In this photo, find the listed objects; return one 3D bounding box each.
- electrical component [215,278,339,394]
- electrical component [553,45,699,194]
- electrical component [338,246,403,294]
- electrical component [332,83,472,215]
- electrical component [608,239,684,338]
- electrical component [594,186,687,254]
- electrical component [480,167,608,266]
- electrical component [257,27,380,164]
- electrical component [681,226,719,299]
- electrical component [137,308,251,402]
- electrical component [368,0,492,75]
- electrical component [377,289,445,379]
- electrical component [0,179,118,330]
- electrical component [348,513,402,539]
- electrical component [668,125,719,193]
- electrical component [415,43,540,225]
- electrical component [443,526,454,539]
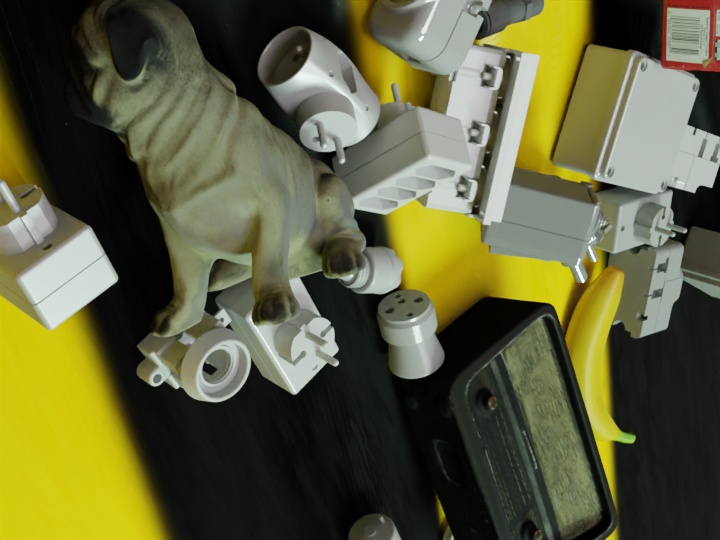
[{"bbox_3d":[-0.043,0.043,0.720,0.047,0.076,0.083,-45,133,-21],"label":"electrical component"},{"bbox_3d":[0.230,-0.128,0.926,0.109,0.056,0.108,6,104,-46],"label":"electrical component"},{"bbox_3d":[0.000,0.000,0.774,0.061,0.035,0.035,0,107,-43],"label":"electrical component"},{"bbox_3d":[0.024,-0.090,0.736,0.047,0.083,0.075,8,64,-46],"label":"electrical component"},{"bbox_3d":[0.273,0.013,1.035,0.056,0.050,0.089,-11,115,-41],"label":"electrical component"},{"bbox_3d":[0.259,-0.044,0.978,0.083,0.076,0.047,-16,118,-39],"label":"electrical component"},{"bbox_3d":[0.145,-0.040,0.843,0.061,0.096,0.061,-73,177,-70],"label":"electrical component"},{"bbox_3d":[-0.023,-0.102,0.680,0.043,0.079,0.077,-28,142,23],"label":"electrical component"},{"bbox_3d":[0.401,0.004,1.116,0.109,0.109,0.056,21,90,-47],"label":"electrical component"},{"bbox_3d":[-0.102,0.054,0.682,0.066,0.055,0.048,-46,134,-20],"label":"electrical component"},{"bbox_3d":[0.050,-0.188,0.724,0.059,0.054,0.095,24,90,-47],"label":"electrical component"},{"bbox_3d":[0.039,0.049,0.826,0.045,0.045,0.055,-35,129,-29],"label":"electrical component"},{"bbox_3d":[-0.177,-0.019,0.568,0.047,0.066,0.076,-40,132,-25],"label":"electrical component"},{"bbox_3d":[0.018,0.236,0.893,0.040,0.040,0.078,-42,133,-23],"label":"electrical component"},{"bbox_3d":[0.294,-0.106,1.003,0.089,0.050,0.055,7,102,-46],"label":"electrical component"},{"bbox_3d":[0.080,-0.102,0.780,0.063,0.078,0.121,7,104,-16],"label":"electrical component"},{"bbox_3d":[0.117,0.249,0.988,0.080,0.051,0.080,-20,121,-38],"label":"electrical component"}]
